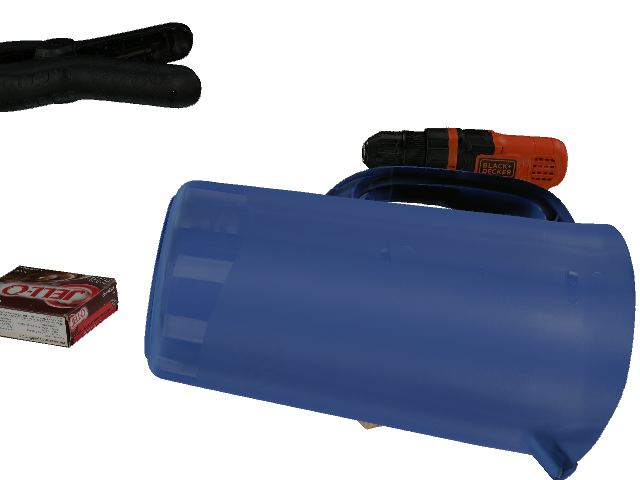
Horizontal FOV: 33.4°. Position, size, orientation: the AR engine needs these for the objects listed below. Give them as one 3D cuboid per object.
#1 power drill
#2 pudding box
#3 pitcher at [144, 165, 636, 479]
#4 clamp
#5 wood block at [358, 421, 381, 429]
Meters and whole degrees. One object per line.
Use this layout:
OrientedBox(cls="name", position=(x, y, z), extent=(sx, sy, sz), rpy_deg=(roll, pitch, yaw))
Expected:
OrientedBox(cls="power drill", position=(0.125, -0.013, 0.984), extent=(0.184, 0.188, 0.057), rpy_deg=(4, 26, 0))
OrientedBox(cls="pudding box", position=(-0.262, 0.061, 1.008), extent=(0.114, 0.039, 0.090), rpy_deg=(4, 20, 19))
OrientedBox(cls="pitcher", position=(0.035, 0.030, 0.582), extent=(0.242, 0.145, 0.149), rpy_deg=(10, 8, -3))
OrientedBox(cls="clamp", position=(-0.154, -0.109, 0.664), extent=(0.171, 0.039, 0.120), rpy_deg=(0, 21, 0))
OrientedBox(cls="wood block", position=(0.071, 0.082, 1.133), extent=(0.090, 0.206, 0.091), rpy_deg=(-8, 23, -25))
